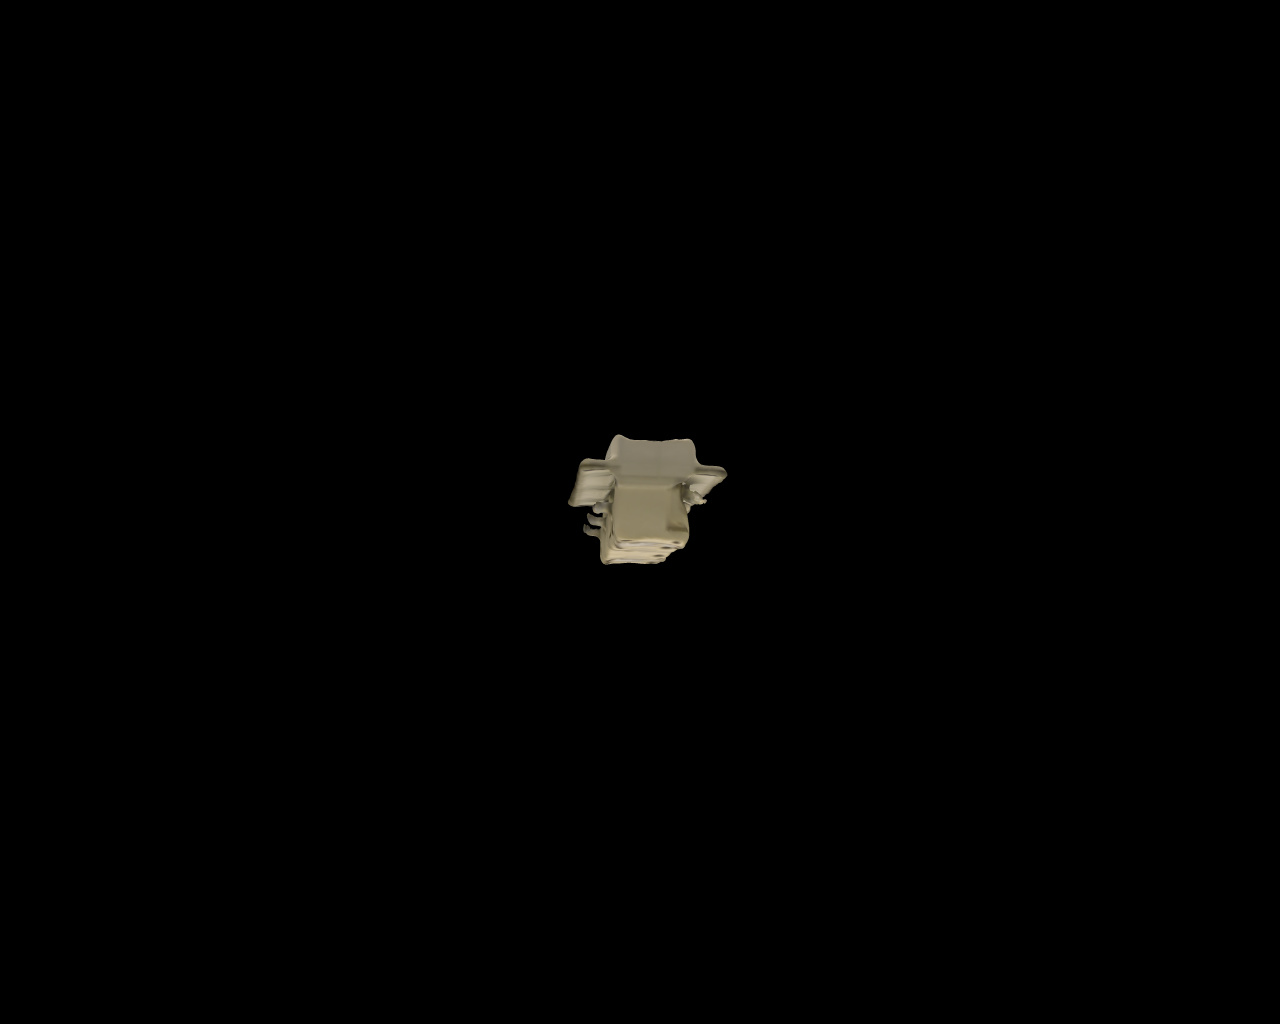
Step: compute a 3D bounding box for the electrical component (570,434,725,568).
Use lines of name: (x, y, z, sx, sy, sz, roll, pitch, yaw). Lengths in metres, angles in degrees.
electrical component: (0.001, -0.003, 0.650, 0.079, 0.063, 0.121, 1, -9, -7)
